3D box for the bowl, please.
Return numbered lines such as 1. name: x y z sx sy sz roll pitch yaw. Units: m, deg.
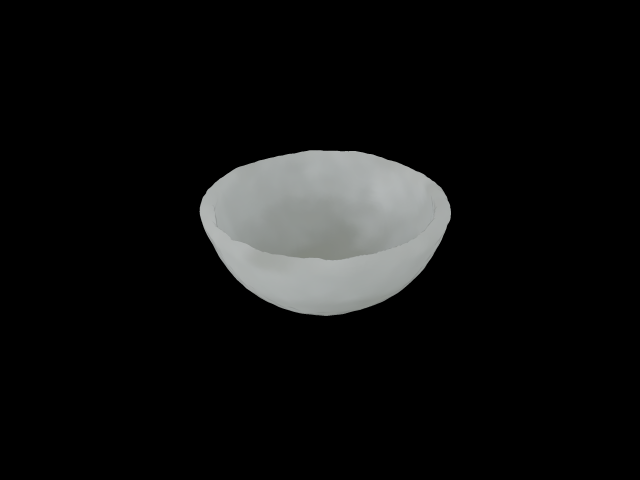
1. bowl: 0.004 0.001 0.400 0.167 0.075 0.167 0 31 0
